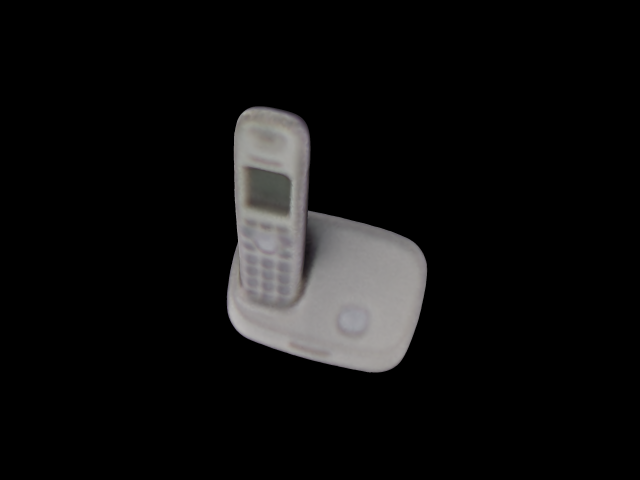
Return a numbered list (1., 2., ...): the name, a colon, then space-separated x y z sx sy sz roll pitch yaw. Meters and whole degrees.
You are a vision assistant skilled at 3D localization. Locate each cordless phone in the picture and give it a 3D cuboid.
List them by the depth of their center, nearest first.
1. cordless phone: 0.004 0.001 0.400 0.147 0.185 0.094 11 47 11
